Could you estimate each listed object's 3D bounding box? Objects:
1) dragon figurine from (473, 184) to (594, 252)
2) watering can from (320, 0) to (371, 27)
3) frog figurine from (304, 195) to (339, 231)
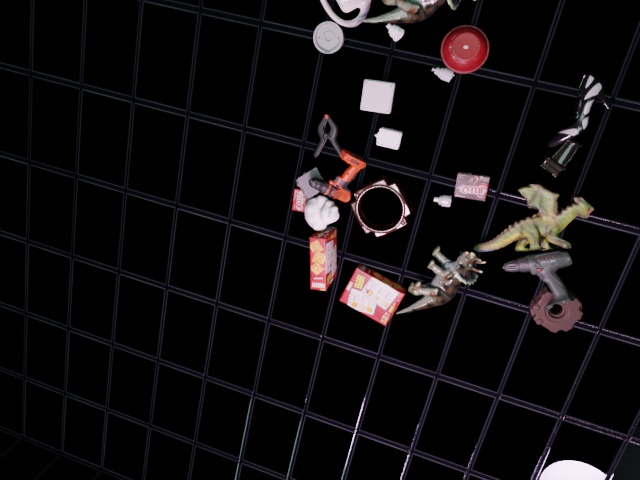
[{"bbox_3d":[0.755,-0.077,1.833,0.410,0.122,0.243,-2,88,14],"label":"dragon figurine"},{"bbox_3d":[0.080,-0.908,1.748,0.223,0.105,0.345,-24,100,19],"label":"watering can"},{"bbox_3d":[0.006,-0.099,1.969,0.122,0.161,0.136,13,101,-15],"label":"frog figurine"}]
